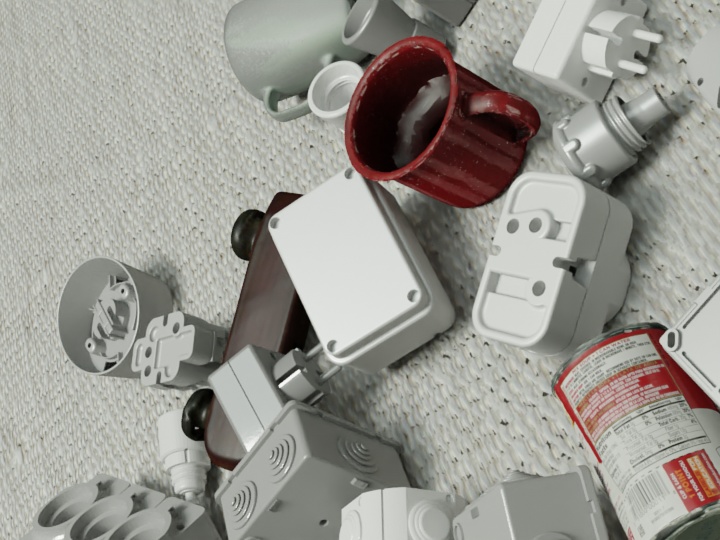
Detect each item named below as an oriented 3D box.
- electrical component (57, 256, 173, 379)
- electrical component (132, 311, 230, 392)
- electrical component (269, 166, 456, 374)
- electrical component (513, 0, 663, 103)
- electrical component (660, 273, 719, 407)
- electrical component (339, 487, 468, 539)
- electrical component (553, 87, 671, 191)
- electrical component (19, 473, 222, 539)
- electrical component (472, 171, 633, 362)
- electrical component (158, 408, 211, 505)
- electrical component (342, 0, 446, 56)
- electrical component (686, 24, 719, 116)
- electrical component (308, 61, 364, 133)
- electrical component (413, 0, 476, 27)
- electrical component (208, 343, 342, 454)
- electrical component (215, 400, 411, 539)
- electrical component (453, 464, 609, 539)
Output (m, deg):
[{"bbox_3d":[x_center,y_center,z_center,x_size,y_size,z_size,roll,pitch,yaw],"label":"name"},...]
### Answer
[{"bbox_3d":[-0.206,0.042,0.910,0.099,0.064,0.099,-20,62,41],"label":"electrical component"},{"bbox_3d":[-0.128,0.066,0.823,0.078,0.057,0.058,-16,63,43],"label":"electrical component"},{"bbox_3d":[0.000,0.000,0.684,0.078,0.057,0.113,-32,64,13],"label":"electrical component"},{"bbox_3d":[0.141,-0.132,0.623,0.077,0.047,0.065,32,99,48],"label":"electrical component"},{"bbox_3d":[0.197,0.046,0.484,0.061,0.061,0.096,-53,44,18],"label":"electrical component"},{"bbox_3d":[0.026,0.159,0.608,0.080,0.080,0.051,-27,51,37],"label":"electrical component"},{"bbox_3d":[0.143,-0.078,0.603,0.062,0.048,0.048,-35,52,24],"label":"electrical component"},{"bbox_3d":[-0.176,0.205,0.784,0.150,0.061,0.089,3,34,47],"label":"electrical component"},{"bbox_3d":[0.110,0.000,0.595,0.054,0.059,0.095,13,85,48],"label":"electrical component"},{"bbox_3d":[-0.130,0.140,0.809,0.040,0.040,0.078,-33,53,34],"label":"electrical component"},{"bbox_3d":[0.026,-0.160,0.742,0.044,0.065,0.044,-45,30,36],"label":"electrical component"},{"bbox_3d":[0.216,-0.101,0.535,0.079,0.043,0.077,-48,46,22],"label":"electrical component"},{"bbox_3d":[-0.002,-0.110,0.752,0.044,0.065,0.044,-12,62,24],"label":"electrical component"},{"bbox_3d":[0.058,-0.222,0.746,0.076,0.047,0.065,-55,44,16],"label":"electrical component"},{"bbox_3d":[-0.045,0.076,0.692,0.077,0.047,0.065,-39,63,13],"label":"electrical component"},{"bbox_3d":[-0.027,0.138,0.659,0.099,0.100,0.048,-52,32,19],"label":"electrical component"},{"bbox_3d":[0.087,0.153,0.534,0.099,0.048,0.099,116,146,-62],"label":"electrical component"}]
